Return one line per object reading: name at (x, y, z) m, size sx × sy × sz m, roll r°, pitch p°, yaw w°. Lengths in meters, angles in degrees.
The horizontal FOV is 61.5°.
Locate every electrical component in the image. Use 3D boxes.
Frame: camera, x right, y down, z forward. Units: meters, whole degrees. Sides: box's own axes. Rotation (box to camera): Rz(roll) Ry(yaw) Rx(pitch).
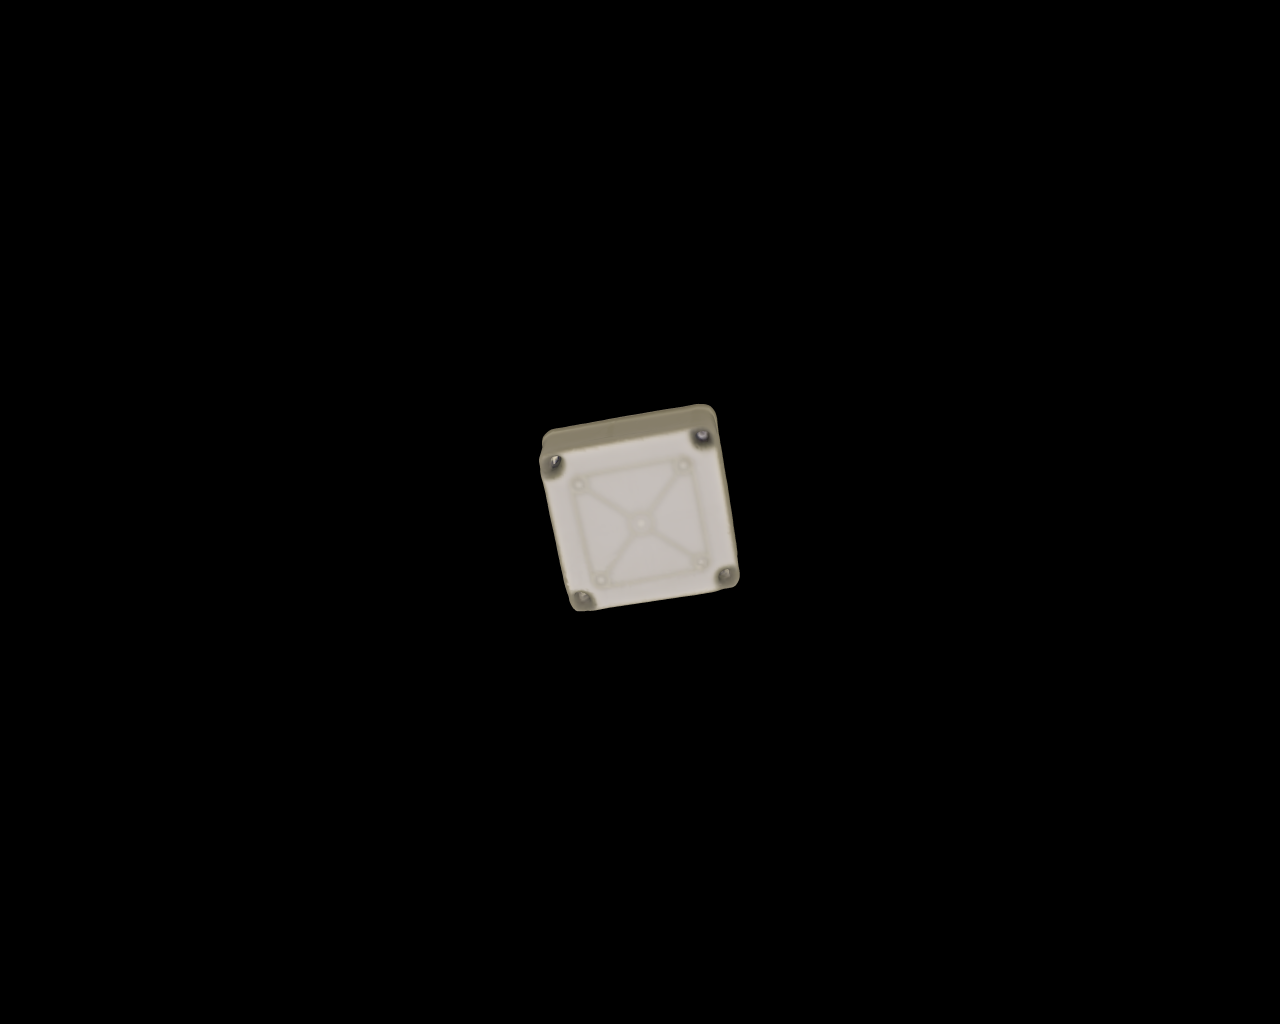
electrical component at (0.001, -0.003, 0.650) m, size 0.109 × 0.108 × 0.056 m, roll -10°, pitch 20°, yaw 3°
